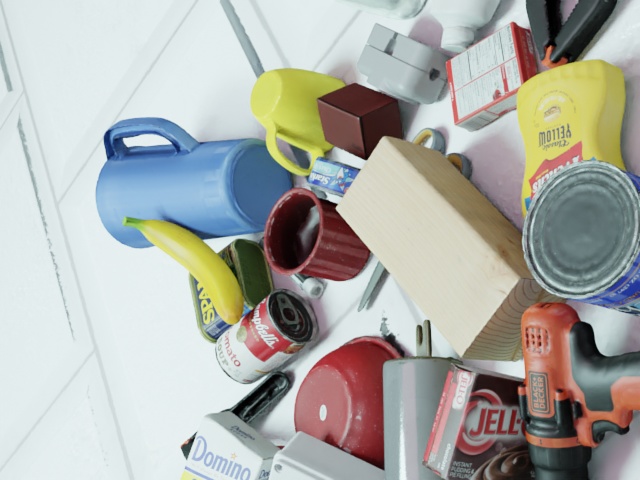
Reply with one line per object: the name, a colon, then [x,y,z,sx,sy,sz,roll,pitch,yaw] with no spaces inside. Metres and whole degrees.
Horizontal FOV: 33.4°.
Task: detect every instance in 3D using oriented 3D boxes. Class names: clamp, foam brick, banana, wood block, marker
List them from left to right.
banana: [-0.140,0.031,1.200,0.198,0.069,0.037,37,127,29]
clamp: [-0.100,0.206,1.195,0.039,0.120,0.172,52,145,-5]
marker: [-0.035,0.028,1.204,0.121,0.020,0.020,42,111,46]
foam brick: [0.042,-0.125,1.122,0.078,0.051,0.053,32,142,48]
wood block: [0.118,0.006,0.968,0.091,0.090,0.206,-56,50,22]
clamp: [0.230,-0.259,0.971,0.165,0.036,0.210,24,98,50]

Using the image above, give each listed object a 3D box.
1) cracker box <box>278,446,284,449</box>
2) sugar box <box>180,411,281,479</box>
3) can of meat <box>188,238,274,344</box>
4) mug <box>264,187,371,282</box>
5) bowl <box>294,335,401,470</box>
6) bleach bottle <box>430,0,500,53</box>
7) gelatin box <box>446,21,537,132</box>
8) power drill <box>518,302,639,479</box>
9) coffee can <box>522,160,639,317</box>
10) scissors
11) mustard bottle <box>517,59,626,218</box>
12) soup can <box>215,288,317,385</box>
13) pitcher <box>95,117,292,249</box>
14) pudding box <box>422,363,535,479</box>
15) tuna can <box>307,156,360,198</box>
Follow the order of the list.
cracker box: [-0.093,0.340,1.140,0.214,0.072,0.164,-43,50,33]
sugar box: [-0.103,0.271,1.068,0.093,0.048,0.176,28,106,37]
can of meat: [-0.101,0.059,1.243,0.084,0.057,0.102,-36,55,34]
mug: [-0.007,0.001,1.132,0.117,0.081,0.093,-20,64,44]
bowl: [0.022,0.173,1.063,0.162,0.055,0.162,-18,67,49]
bleach bottle: [0.147,-0.311,1.063,0.103,0.067,0.251,5,85,50]
gelatin box: [0.165,-0.155,1.020,0.089,0.030,0.073,-27,59,42]
power drill: [0.238,0.142,0.810,0.188,0.057,0.184,1,102,43]
coffee can: [0.237,0.005,0.807,0.103,0.140,0.103,-17,67,45]
scissors: [0.095,-0.013,1.069,0.096,0.016,0.202,18,93,50]
mustard bottle: [0.216,-0.051,0.911,0.096,0.058,0.191,-14,69,46]
soup can: [-0.060,0.107,1.174,0.102,0.068,0.068,-40,52,35]
pitcher: [-0.156,-0.067,1.279,0.243,0.149,0.145,-3,77,45]
pudding box: [0.146,0.156,0.888,0.039,0.113,0.090,20,95,54]
tuna can: [0.031,-0.058,1.102,0.086,0.086,0.034,21,93,50]
